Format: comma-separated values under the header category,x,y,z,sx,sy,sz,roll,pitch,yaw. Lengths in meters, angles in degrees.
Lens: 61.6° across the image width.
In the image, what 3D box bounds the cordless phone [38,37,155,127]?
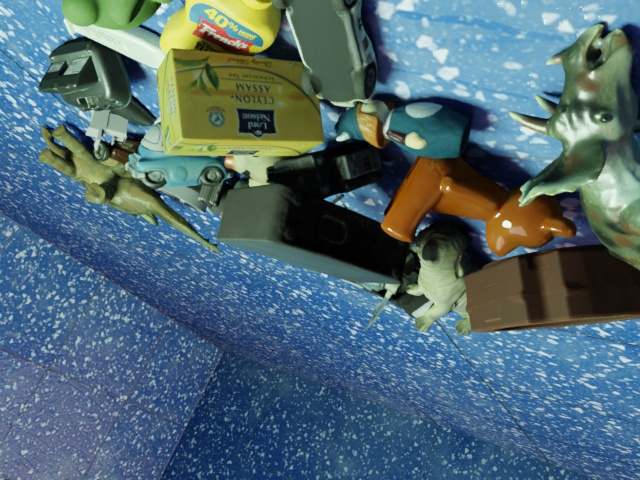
category,x,y,z,sx,sy,sz,roll,pitch,yaw
cordless phone,-0.312,-0.222,0.826,0.147,0.088,0.184,8,164,37

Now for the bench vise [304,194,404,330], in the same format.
category,x,y,z,sx,sy,sz,roll,pitch,yaw
bench vise,0.030,0.016,0.885,0.224,0.129,0.240,45,-179,23

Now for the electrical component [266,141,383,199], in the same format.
category,x,y,z,sx,sy,sz,roll,pitch,yaw
electrical component,0.013,-0.090,0.694,0.134,0.115,0.058,-2,108,50

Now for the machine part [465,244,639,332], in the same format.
category,x,y,z,sx,sy,sz,roll,pitch,yaw
machine part,0.304,0.065,0.681,0.201,0.087,0.201,0,166,-12

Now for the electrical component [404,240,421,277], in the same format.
category,x,y,z,sx,sy,sz,roll,pitch,yaw
electrical component,0.147,0.027,0.932,0.078,0.045,0.102,45,171,37

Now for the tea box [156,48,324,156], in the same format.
category,x,y,z,sx,sy,sz,roll,pitch,yaw
tea box,-0.086,-0.146,0.595,0.169,0.098,0.068,-7,177,-32

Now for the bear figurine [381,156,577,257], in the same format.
category,x,y,z,sx,sy,sz,roll,pitch,yaw
bear figurine,0.188,-0.029,0.646,0.196,0.132,0.120,30,-163,-2

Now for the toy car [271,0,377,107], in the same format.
category,x,y,z,sx,sy,sz,roll,pitch,yaw
toy car,0.009,-0.203,0.522,0.074,0.056,0.201,10,157,19

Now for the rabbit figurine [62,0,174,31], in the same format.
category,x,y,z,sx,sy,sz,roll,pitch,yaw
rabbit figurine,-0.164,-0.266,0.467,0.170,0.159,0.121,-17,126,39

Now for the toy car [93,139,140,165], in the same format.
category,x,y,z,sx,sy,sz,roll,pitch,yaw
toy car,-0.317,-0.147,0.961,0.202,0.053,0.089,25,-155,28

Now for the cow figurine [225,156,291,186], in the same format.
category,x,y,z,sx,sy,sz,roll,pitch,yaw
cow figurine,-0.073,-0.116,0.786,0.127,0.085,0.194,28,159,10

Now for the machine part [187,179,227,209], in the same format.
category,x,y,z,sx,sy,sz,roll,pitch,yaw
machine part,-0.210,-0.106,0.968,0.039,0.084,0.139,9,-168,-41

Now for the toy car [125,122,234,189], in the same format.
category,x,y,z,sx,sy,sz,roll,pitch,yaw
toy car,-0.220,-0.141,0.844,0.161,0.102,0.109,-6,-157,-29

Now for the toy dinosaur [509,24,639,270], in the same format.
category,x,y,z,sx,sy,sz,roll,pitch,yaw
toy dinosaur,0.335,-0.021,0.522,0.404,0.131,0.192,34,170,-33

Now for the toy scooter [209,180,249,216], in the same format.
category,x,y,z,sx,sy,sz,roll,pitch,yaw
toy scooter,-0.113,-0.061,0.965,0.135,0.075,0.184,16,171,-29

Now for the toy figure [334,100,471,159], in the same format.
category,x,y,z,sx,sy,sz,roll,pitch,yaw
toy figure,0.088,-0.128,0.601,0.155,0.057,0.064,15,-170,23

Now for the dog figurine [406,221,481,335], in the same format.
category,x,y,z,sx,sy,sz,roll,pitch,yaw
dog figurine,0.228,0.051,0.845,0.172,0.121,0.190,-9,140,-14

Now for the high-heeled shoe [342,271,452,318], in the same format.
category,x,y,z,sx,sy,sz,roll,pitch,yaw
high-heeled shoe,0.125,0.069,0.990,0.145,0.086,0.249,39,160,-35

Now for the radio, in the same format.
category,x,y,z,sx,sy,sz,roll,pitch,yaw
radio,-0.001,-0.002,0.688,0.229,0.073,0.131,18,169,-34

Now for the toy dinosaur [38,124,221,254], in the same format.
category,x,y,z,sx,sy,sz,roll,pitch,yaw
toy dinosaur,-0.407,-0.108,1.108,0.472,0.105,0.198,34,176,17
